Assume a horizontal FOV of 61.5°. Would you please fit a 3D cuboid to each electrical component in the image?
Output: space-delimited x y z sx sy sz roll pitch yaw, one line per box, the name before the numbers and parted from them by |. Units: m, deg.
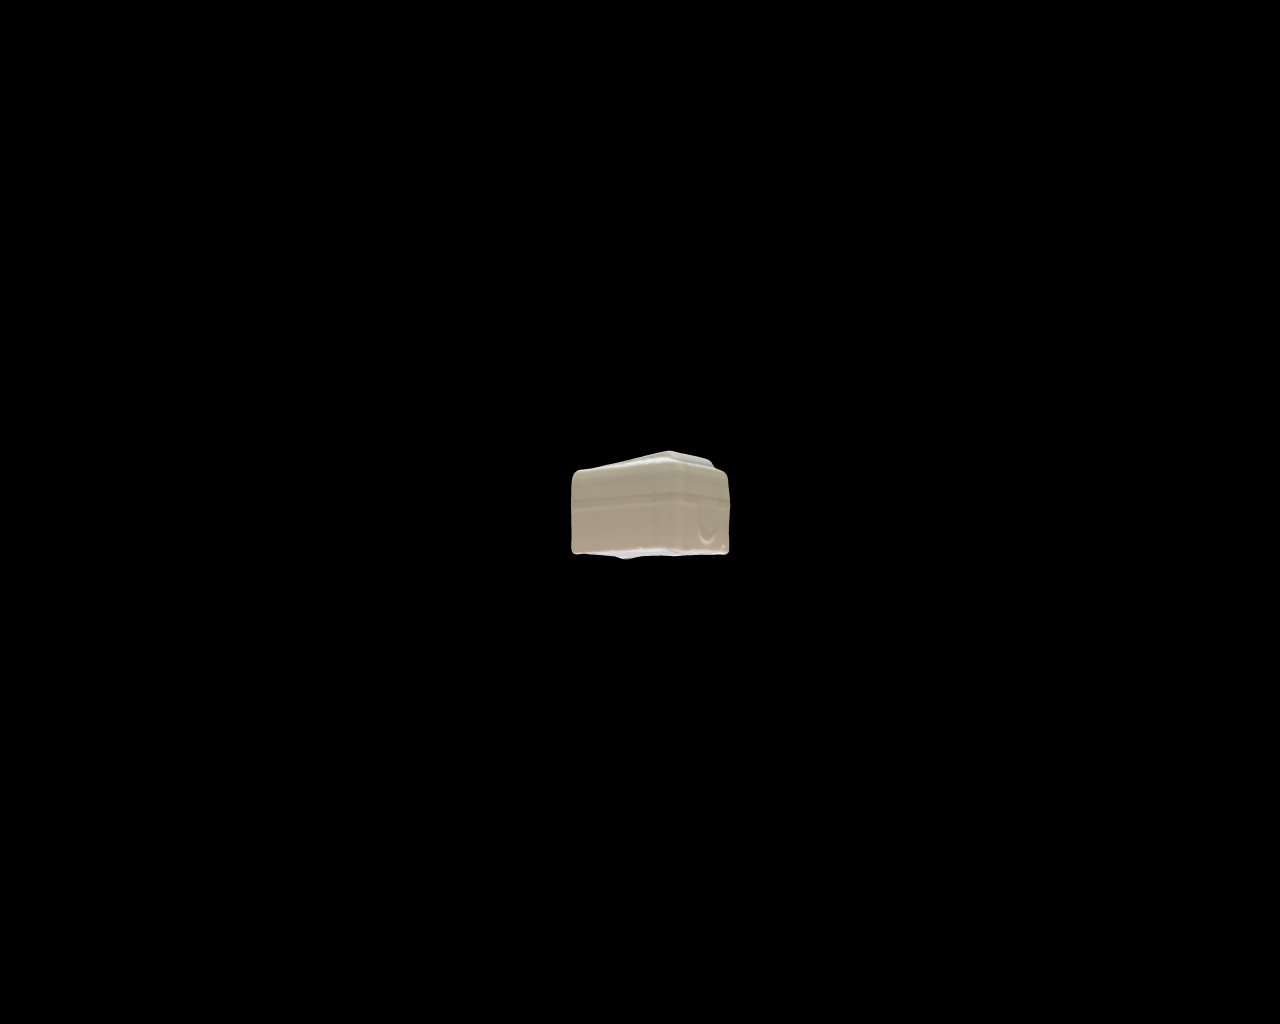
electrical component | 0.001 -0.003 0.650 0.096 0.061 0.062 -3 -6 33
